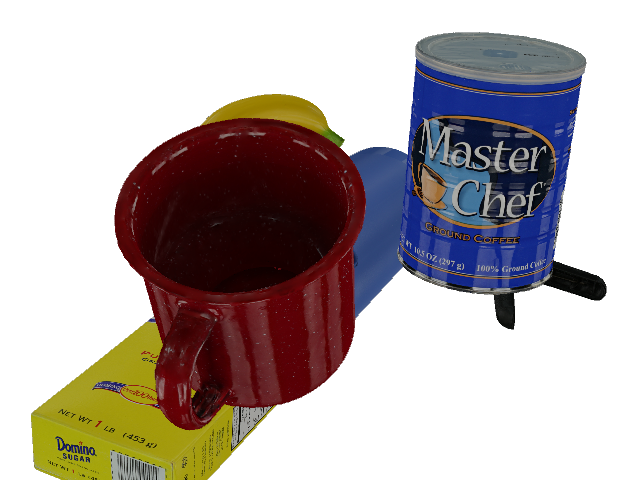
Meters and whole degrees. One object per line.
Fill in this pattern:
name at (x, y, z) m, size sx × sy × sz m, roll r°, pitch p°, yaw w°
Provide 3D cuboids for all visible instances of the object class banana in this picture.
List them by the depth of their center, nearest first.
banana at (-0.062, -0.120, 1.105) m, size 0.197 × 0.037 × 0.070 m, roll -11°, pitch 51°, yaw -39°

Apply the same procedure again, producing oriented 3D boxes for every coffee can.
coffee can at (0.105, -0.051, 0.673) m, size 0.103 × 0.140 × 0.103 m, roll 3°, pitch 23°, yaw -1°

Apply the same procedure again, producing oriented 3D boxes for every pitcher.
pitcher at (0.001, 0.005, 0.930) m, size 0.149 × 0.145 × 0.242 m, roll 23°, pitch 31°, yaw 21°

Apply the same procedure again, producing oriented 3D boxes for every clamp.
clamp at (0.205, 0.025, 1.082) m, size 0.120 × 0.039 × 0.171 m, roll -5°, pitch 36°, yaw -17°

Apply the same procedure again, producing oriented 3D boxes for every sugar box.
sugar box at (-0.079, 0.086, 0.635) m, size 0.093 × 0.048 × 0.176 m, roll 15°, pitch 31°, yaw 20°

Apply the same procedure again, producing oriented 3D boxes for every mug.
mug at (-0.031, 0.021, 0.414) m, size 0.093 × 0.117 × 0.081 m, roll 12°, pitch -39°, yaw 14°
